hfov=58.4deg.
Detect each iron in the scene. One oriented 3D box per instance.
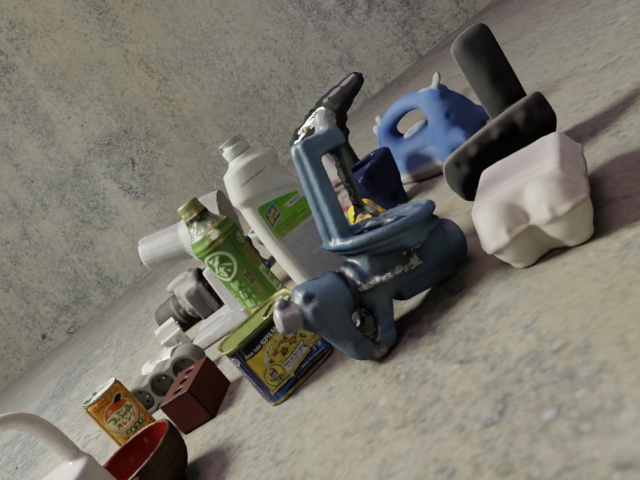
[{"bbox_3d":[0.163,-0.187,0.993,0.119,0.141,0.257,-46,15,-31],"label":"iron"}]

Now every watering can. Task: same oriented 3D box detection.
[{"bbox_3d":[-0.226,0.232,0.480,0.172,0.194,0.101,-33,14,22],"label":"watering can"}]

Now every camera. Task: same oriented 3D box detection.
[{"bbox_3d":[-0.284,0.124,1.218,0.137,0.101,0.143,-36,13,8],"label":"camera"}]

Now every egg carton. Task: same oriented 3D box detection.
[{"bbox_3d":[0.203,-0.041,0.544,0.107,0.069,0.150,-30,15,32],"label":"egg carton"}]

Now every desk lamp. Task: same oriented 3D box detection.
[{"bbox_3d":[-0.193,0.048,0.983,0.203,0.214,0.118,-36,13,10],"label":"desk lamp"}]

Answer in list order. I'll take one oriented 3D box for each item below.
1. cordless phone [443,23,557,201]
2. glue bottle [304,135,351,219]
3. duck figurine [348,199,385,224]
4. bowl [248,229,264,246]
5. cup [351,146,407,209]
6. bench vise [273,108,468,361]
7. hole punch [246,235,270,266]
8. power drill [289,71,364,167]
[{"bbox_3d":[0.191,-0.149,0.689,0.147,0.185,0.094,-38,13,0],"label":"cordless phone"},{"bbox_3d":[0.025,-0.124,1.078,0.078,0.173,0.037,-34,14,15],"label":"glue bottle"},{"bbox_3d":[0.071,-0.017,0.781,0.078,0.086,0.104,-43,14,-20],"label":"duck figurine"},{"bbox_3d":[-0.071,-0.034,1.249,0.167,0.075,0.167,-36,13,10],"label":"bowl"},{"bbox_3d":[0.097,-0.087,0.931,0.091,0.095,0.118,-32,14,23],"label":"cup"},{"bbox_3d":[0.028,-0.006,0.556,0.121,0.220,0.208,-20,22,53],"label":"bench vise"},{"bbox_3d":[-0.176,0.051,1.202,0.109,0.091,0.101,-42,14,-17],"label":"hole punch"},{"bbox_3d":[0.055,-0.233,1.296,0.229,0.208,0.075,-33,14,20],"label":"power drill"}]
